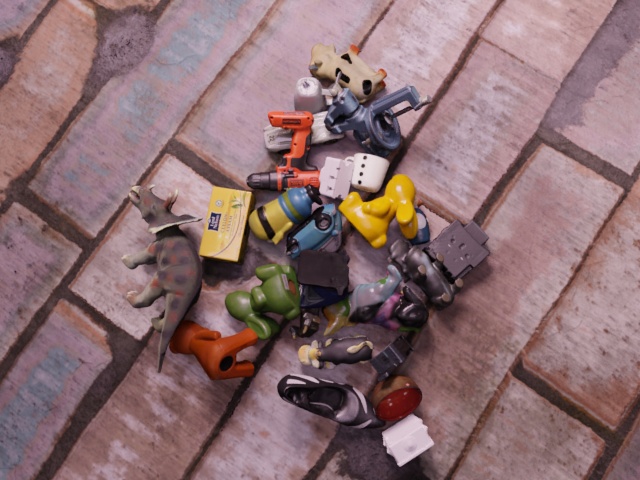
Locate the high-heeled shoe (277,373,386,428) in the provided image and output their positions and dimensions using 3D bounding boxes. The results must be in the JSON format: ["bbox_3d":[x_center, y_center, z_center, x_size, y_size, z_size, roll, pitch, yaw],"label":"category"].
[{"bbox_3d":[0.028,0.352,1.158,0.249,0.145,0.086,19,82,7],"label":"high-heeled shoe"}]

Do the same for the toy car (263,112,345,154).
[{"bbox_3d":[-0.038,-0.262,1.313,0.202,0.056,0.073,-12,80,1],"label":"toy car"}]

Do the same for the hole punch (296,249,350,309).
[{"bbox_3d":[0.007,0.090,1.191,0.116,0.092,0.142,5,38,1],"label":"hole punch"}]

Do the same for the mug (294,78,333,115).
[{"bbox_3d":[-0.014,-0.346,1.301,0.110,0.107,0.080,6,82,6],"label":"mug"}]

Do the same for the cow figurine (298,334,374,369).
[{"bbox_3d":[0.034,0.252,1.198,0.167,0.098,0.068,-8,78,-4],"label":"cow figurine"}]

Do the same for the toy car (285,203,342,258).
[{"bbox_3d":[-0.003,-0.004,1.246,0.161,0.109,0.103,-43,102,4],"label":"toy car"}]

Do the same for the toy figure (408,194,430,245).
[{"bbox_3d":[0.219,-0.064,1.268,0.064,0.058,0.154,-6,75,-37],"label":"toy figure"}]

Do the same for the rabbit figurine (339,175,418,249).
[{"bbox_3d":[0.151,-0.073,1.211,0.173,0.121,0.163,-44,54,-4],"label":"rabbit figurine"}]

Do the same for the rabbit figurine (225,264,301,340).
[{"bbox_3d":[-0.132,0.145,1.236,0.170,0.121,0.159,-20,87,18],"label":"rabbit figurine"}]

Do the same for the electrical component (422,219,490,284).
[{"bbox_3d":[0.323,0.020,1.247,0.134,0.058,0.115,-43,83,-4],"label":"electrical component"}]

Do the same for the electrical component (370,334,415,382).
[{"bbox_3d":[0.150,0.262,1.174,0.048,0.119,0.075,50,126,12],"label":"electrical component"}]

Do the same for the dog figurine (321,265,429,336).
[{"bbox_3d":[0.111,0.167,1.210,0.219,0.108,0.191,-37,83,1],"label":"dog figurine"}]

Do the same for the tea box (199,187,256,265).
[{"bbox_3d":[-0.218,-0.033,1.276,0.098,0.068,0.169,8,82,5],"label":"tea box"}]

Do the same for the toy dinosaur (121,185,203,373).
[{"bbox_3d":[-0.325,0.069,1.190,0.192,0.131,0.405,-30,67,17],"label":"toy dinosaur"}]

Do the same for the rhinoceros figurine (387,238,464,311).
[{"bbox_3d":[0.236,0.073,1.219,0.073,0.112,0.190,-42,86,-21],"label":"rhinoceros figurine"}]

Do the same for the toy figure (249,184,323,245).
[{"bbox_3d":[-0.084,-0.067,1.254,0.180,0.082,0.089,-36,108,16],"label":"toy figure"}]

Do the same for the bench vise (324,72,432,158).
[{"bbox_3d":[0.135,-0.293,1.222,0.223,0.241,0.129,55,44,-20],"label":"bench vise"}]

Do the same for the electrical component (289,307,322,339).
[{"bbox_3d":[-0.031,0.186,1.216,0.045,0.102,0.078,15,60,-22],"label":"electrical component"}]

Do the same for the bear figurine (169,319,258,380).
[{"bbox_3d":[-0.251,0.236,1.215,0.196,0.132,0.120,21,110,43],"label":"bear figurine"}]

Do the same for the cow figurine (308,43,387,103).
[{"bbox_3d":[0.056,-0.413,1.325,0.195,0.085,0.127,42,78,8],"label":"cow figurine"}]
